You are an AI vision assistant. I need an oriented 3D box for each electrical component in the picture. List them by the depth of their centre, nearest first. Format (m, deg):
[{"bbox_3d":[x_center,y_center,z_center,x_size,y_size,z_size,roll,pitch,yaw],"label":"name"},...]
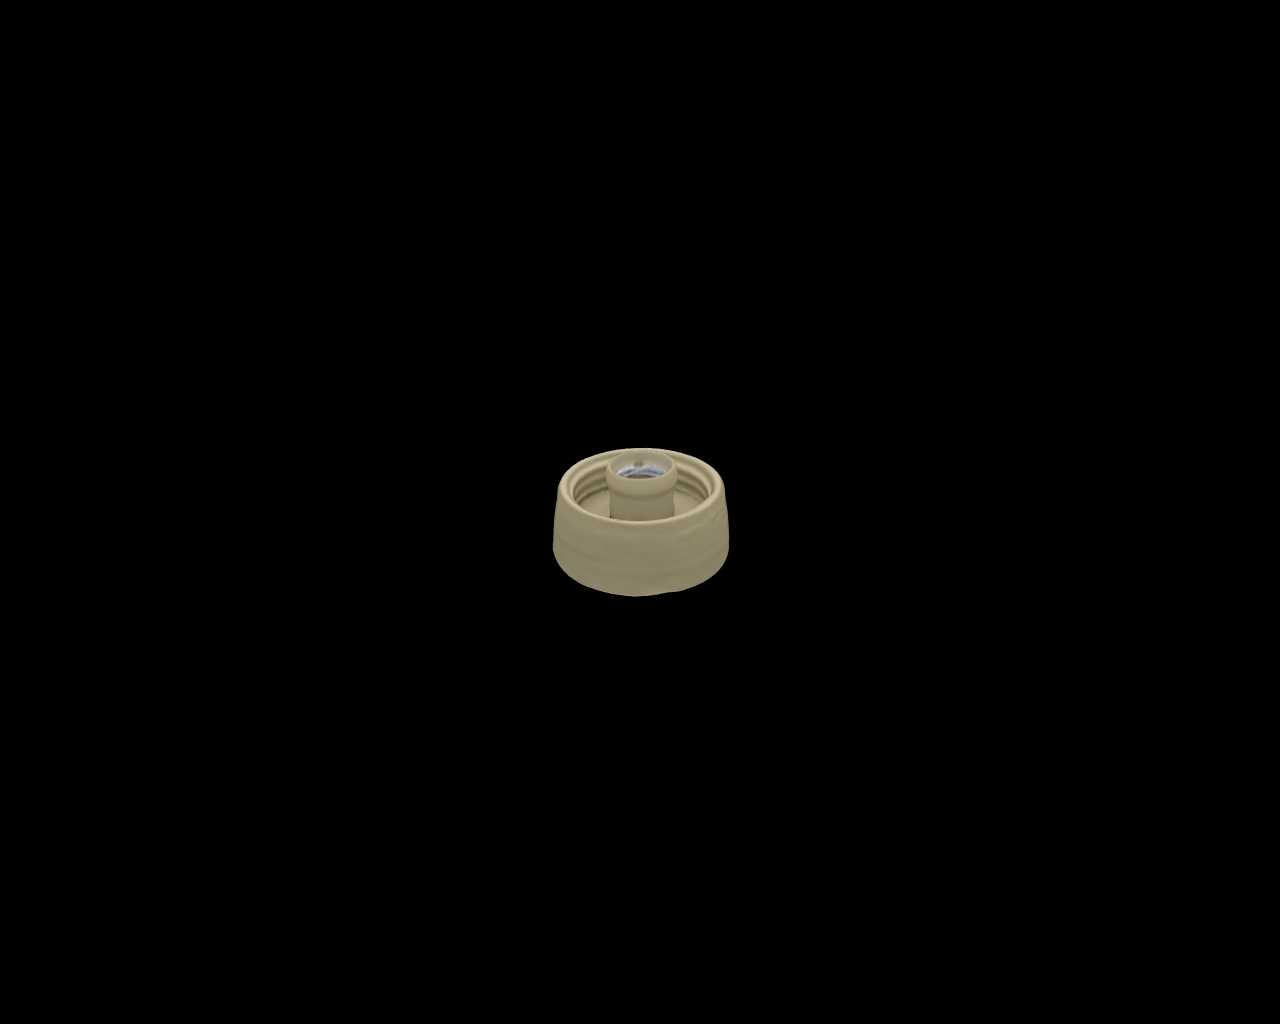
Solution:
[{"bbox_3d":[0.001,-0.003,0.650,0.108,0.060,0.108,0,29,0],"label":"electrical component"}]
